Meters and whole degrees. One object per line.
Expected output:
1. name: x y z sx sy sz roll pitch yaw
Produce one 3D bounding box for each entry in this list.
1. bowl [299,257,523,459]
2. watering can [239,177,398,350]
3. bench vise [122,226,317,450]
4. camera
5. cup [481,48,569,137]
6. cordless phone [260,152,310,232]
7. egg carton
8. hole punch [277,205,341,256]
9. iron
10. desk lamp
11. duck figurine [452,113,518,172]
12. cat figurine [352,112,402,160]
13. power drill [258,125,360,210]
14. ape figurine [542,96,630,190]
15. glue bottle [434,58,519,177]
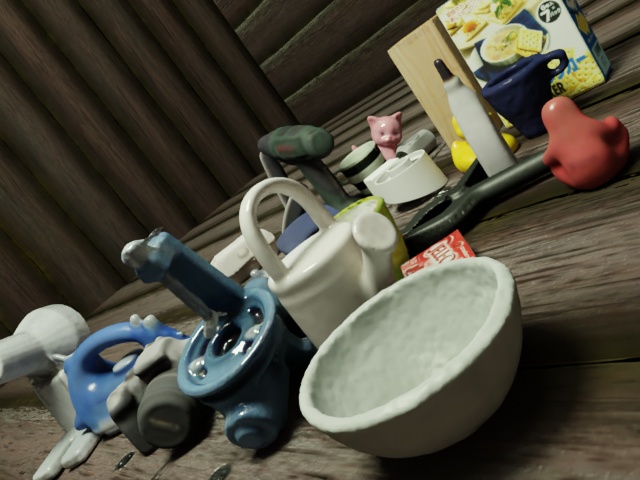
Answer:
1. bowl: 0.072 0.090 0.392 0.167 0.075 0.167 -34 13 10
2. watering can: 0.006 0.023 0.530 0.172 0.194 0.101 -29 15 29
3. bench vise: -0.102 0.074 0.574 0.121 0.220 0.207 -36 13 3
4. camera: -0.189 0.185 0.674 0.143 0.101 0.136 -36 13 3
5. cup: 0.292 -0.195 0.774 0.117 0.095 0.092 -25 17 40
6. cordless phone: -0.080 -0.101 1.205 0.094 0.185 0.147 -34 13 11
7. egg carton: -0.158 0.036 1.183 0.150 0.069 0.107 -39 13 -11
8. hole punch: 0.008 0.003 0.825 0.109 0.091 0.101 -41 14 -19
9. iron: -0.273 0.175 0.836 0.258 0.141 0.119 -31 14 21
10. desk lamp: -0.418 0.221 0.889 0.118 0.214 0.203 -33 14 13
11. duck figurine: 0.220 -0.149 0.819 0.078 0.086 0.104 -42 14 -22
12. cat figurine: 0.125 -0.201 1.173 0.127 0.118 0.067 -29 15 28
13. power drill: -0.020 -0.130 1.100 0.076 0.208 0.229 -42 14 -22
14. ape figurine: 0.249 -0.100 0.556 0.077 0.092 0.076 -24 18 42
15. glue bottle: 0.188 -0.147 0.699 0.037 0.173 0.078 -30 15 24
